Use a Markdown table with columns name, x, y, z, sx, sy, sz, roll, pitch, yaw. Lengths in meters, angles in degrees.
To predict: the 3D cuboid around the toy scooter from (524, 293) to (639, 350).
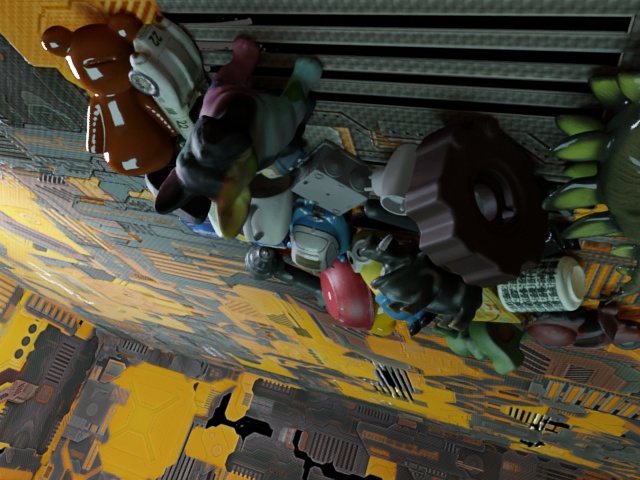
| name | x | y | z | sx | sy | sz | roll | pitch | yaw |
| --- | --- | --- | --- | --- | --- | --- | --- | --- | --- |
| toy scooter | 0.423 | 0.130 | 0.865 | 0.184 | 0.075 | 0.135 | 1 | 152 | 29 |

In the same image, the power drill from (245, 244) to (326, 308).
| name | x | y | z | sx | sy | sz | roll | pitch | yaw |
| --- | --- | --- | --- | --- | --- | --- | --- | --- | --- |
| power drill | -0.052 | 0.070 | 1.057 | 0.207 | 0.086 | 0.232 | 18 | 168 | -16 |

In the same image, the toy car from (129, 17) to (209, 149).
| name | x | y | z | sx | sy | sz | roll | pitch | yaw |
| --- | --- | --- | --- | --- | --- | --- | --- | --- | --- |
| toy car | -0.159 | -0.171 | 0.645 | 0.056 | 0.073 | 0.201 | 14 | 156 | 21 |

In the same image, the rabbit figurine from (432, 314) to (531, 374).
| name | x | y | z | sx | sy | sz | roll | pitch | yaw |
| --- | --- | --- | --- | --- | --- | --- | --- | --- | --- |
| rabbit figurine | 0.290 | 0.182 | 1.021 | 0.159 | 0.121 | 0.170 | 30 | 153 | -8 |

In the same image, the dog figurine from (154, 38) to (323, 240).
| name | x | y | z | sx | sy | sz | roll | pitch | yaw |
| --- | --- | --- | --- | --- | --- | --- | --- | --- | --- |
| dog figurine | -0.089 | -0.096 | 0.578 | 0.108 | 0.219 | 0.191 | 23 | 156 | -1 |

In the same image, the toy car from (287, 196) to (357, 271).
| name | x | y | z | sx | sy | sz | roll | pitch | yaw |
| --- | --- | --- | --- | --- | --- | --- | --- | --- | --- |
| toy car | -0.002 | -0.003 | 0.863 | 0.109 | 0.103 | 0.161 | 15 | 158 | 7 |

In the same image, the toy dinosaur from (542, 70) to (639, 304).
| name | x | y | z | sx | sy | sz | roll | pitch | yaw |
| --- | --- | --- | --- | --- | --- | --- | --- | --- | --- |
| toy dinosaur | 0.328 | -0.050 | 0.516 | 0.199 | 0.105 | 0.470 | 11 | 147 | 36 |

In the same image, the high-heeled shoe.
| name | x | y | z | sx | sy | sz | roll | pitch | yaw |
| --- | --- | --- | --- | --- | --- | --- | --- | --- | --- |
| high-heeled shoe | -0.201 | -0.057 | 0.792 | 0.086 | 0.249 | 0.145 | -16 | 134 | -14 |

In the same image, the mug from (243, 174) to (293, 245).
| name | x | y | z | sx | sy | sz | roll | pitch | yaw |
| --- | --- | --- | --- | --- | --- | --- | --- | --- | --- |
| mug | -0.080 | -0.038 | 0.799 | 0.081 | 0.109 | 0.107 | 7 | 135 | 13 |

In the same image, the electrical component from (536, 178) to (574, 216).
| name | x | y | z | sx | sy | sz | roll | pitch | yaw |
| --- | --- | --- | --- | --- | --- | --- | --- | --- | --- |
| electrical component | 0.260 | -0.052 | 0.655 | 0.094 | 0.021 | 0.063 | 30 | 154 | -23 |

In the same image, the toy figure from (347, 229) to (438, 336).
| name | x | y | z | sx | sy | sz | roll | pitch | yaw |
| --- | --- | --- | --- | --- | --- | --- | --- | --- | --- |
| toy figure | 0.114 | 0.060 | 0.851 | 0.082 | 0.089 | 0.180 | -43 | 83 | 25 |

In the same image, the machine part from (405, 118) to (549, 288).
| name | x | y | z | sx | sy | sz | roll | pitch | yaw |
| --- | --- | --- | --- | --- | --- | --- | --- | --- | --- |
| machine part | 0.171 | -0.040 | 0.569 | 0.179 | 0.179 | 0.056 | 30 | 153 | -24 |

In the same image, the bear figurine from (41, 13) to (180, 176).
| name | x | y | z | sx | sy | sz | roll | pitch | yaw |
| --- | --- | --- | --- | --- | --- | --- | --- | --- | --- |
| bear figurine | -0.254 | -0.182 | 0.673 | 0.132 | 0.120 | 0.195 | -125 | 17 | -55 |

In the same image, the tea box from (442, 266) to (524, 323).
| name | x | y | z | sx | sy | sz | roll | pitch | yaw |
| --- | --- | --- | --- | --- | --- | --- | --- | --- | --- |
| tea box | 0.254 | 0.070 | 0.867 | 0.098 | 0.068 | 0.169 | -3 | 149 | 43 |

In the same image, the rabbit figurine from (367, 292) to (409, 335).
| name | x | y | z | sx | sy | sz | roll | pitch | yaw |
| --- | --- | --- | --- | --- | --- | --- | --- | --- | --- |
| rabbit figurine | 0.169 | 0.091 | 0.964 | 0.173 | 0.122 | 0.162 | 5 | 147 | -4 |

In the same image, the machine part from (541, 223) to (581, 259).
| name | x | y | z | sx | sy | sz | roll | pitch | yaw |
| --- | --- | --- | --- | --- | --- | --- | --- | --- | --- |
| machine part | 0.277 | 0.017 | 0.731 | 0.084 | 0.039 | 0.139 | 13 | 151 | -36 |

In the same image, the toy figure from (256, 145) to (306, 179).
| name | x | y | z | sx | sy | sz | roll | pitch | yaw |
| --- | --- | --- | --- | --- | --- | --- | --- | --- | --- |
| toy figure | -0.089 | -0.112 | 0.748 | 0.155 | 0.064 | 0.057 | 6 | 112 | 30 |

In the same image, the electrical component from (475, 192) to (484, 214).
| name | x | y | z | sx | sy | sz | roll | pitch | yaw |
| --- | --- | --- | --- | --- | --- | --- | --- | --- | --- |
| electrical component | 0.189 | -0.052 | 0.679 | 0.078 | 0.045 | 0.102 | -1 | 150 | 36 |

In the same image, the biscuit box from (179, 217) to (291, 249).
| name | x | y | z | sx | sy | sz | roll | pitch | yaw |
| --- | --- | --- | --- | --- | --- | --- | --- | --- | --- |
| biscuit box | -0.146 | -0.036 | 0.947 | 0.203 | 0.063 | 0.059 | 7 | 153 | 25 |

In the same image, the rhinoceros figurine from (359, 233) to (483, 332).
| name | x | y | z | sx | sy | sz | roll | pitch | yaw |
| --- | --- | --- | --- | --- | --- | --- | --- | --- | --- |
| rhinoceros figurine | 0.142 | 0.056 | 0.763 | 0.190 | 0.112 | 0.073 | 26 | 174 | -1 |
